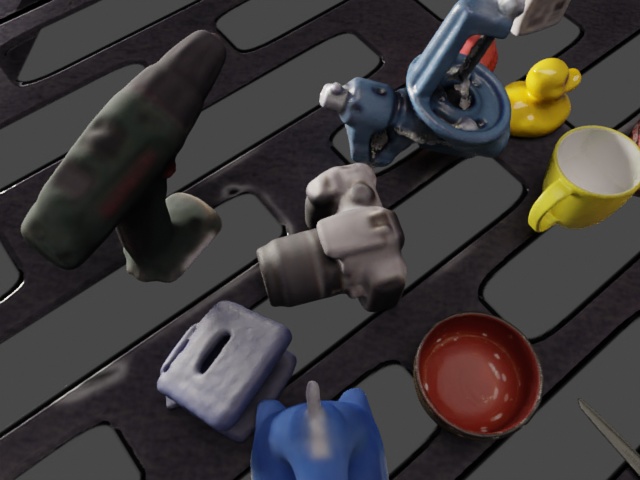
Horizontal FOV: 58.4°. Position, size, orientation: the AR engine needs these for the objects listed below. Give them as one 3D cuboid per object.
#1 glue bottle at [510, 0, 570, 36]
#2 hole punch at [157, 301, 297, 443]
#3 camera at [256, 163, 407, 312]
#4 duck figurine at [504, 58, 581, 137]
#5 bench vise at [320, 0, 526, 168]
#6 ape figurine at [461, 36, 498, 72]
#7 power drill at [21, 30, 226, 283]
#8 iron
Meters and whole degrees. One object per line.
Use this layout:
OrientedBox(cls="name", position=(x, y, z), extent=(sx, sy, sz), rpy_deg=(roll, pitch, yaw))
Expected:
OrientedBox(cls="glue bottle", position=(0.287, -0.334, 0.701), extent=(0.078, 0.173, 0.037), rpy_deg=(-20, 64, -10))
OrientedBox(cls="hole punch", position=(-0.086, 0.113, 0.512), extent=(0.101, 0.091, 0.109), rpy_deg=(29, 66, 14))
OrientedBox(cls="camera", position=(0.005, 0.002, 0.565), extent=(0.137, 0.101, 0.143), rpy_deg=(-14, 64, -8))
OrientedBox(cls="duck figurine", position=(0.252, -0.172, 0.667), extent=(0.104, 0.086, 0.077), rpy_deg=(-10, 63, -6))
OrientedBox(cls="bench vise", position=(0.110, -0.150, 0.578), extent=(0.207, 0.220, 0.121), rpy_deg=(-15, 64, -8))
OrientedBox(cls="ape figurine", position=(0.183, -0.232, 0.693), extent=(0.076, 0.092, 0.078), rpy_deg=(-5, 63, -3))
OrientedBox(cls="power drill", position=(-0.155, -0.053, 0.531), extent=(0.075, 0.208, 0.230), rpy_deg=(31, 66, 15))
OrientedBox(cls="iron", position=(0.008, 0.234, 0.422), extent=(0.118, 0.141, 0.258), rpy_deg=(-7, 63, -4))
